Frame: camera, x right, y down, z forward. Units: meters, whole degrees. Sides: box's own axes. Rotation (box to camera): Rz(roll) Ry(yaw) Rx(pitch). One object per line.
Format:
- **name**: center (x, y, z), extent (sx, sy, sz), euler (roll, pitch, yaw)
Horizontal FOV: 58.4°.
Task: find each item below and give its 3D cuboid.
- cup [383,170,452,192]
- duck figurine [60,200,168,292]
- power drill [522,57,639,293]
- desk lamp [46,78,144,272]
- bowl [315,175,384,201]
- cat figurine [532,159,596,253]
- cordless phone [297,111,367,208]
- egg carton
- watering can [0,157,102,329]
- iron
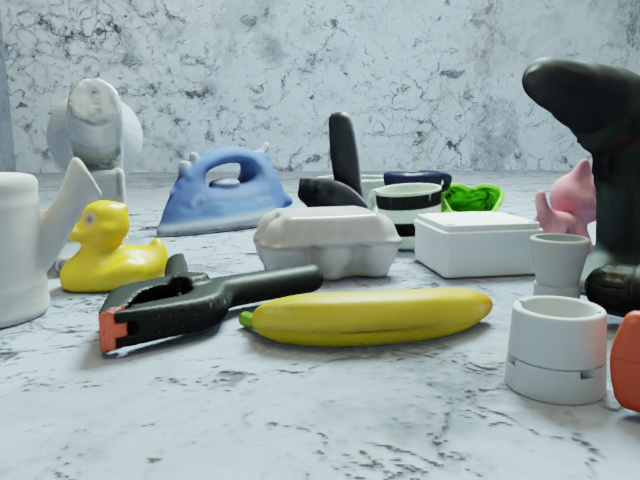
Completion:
- **cup**: center (0.155, -0.061, 0.897), extent (0.118, 0.095, 0.091), euler (-5, 11, -25)
- **duck figurine**: center (-0.208, 0.003, 0.577), extent (0.105, 0.086, 0.077), euler (-5, 11, -23)
- **power drill**: center (0.271, -0.059, 0.539), extent (0.230, 0.208, 0.075), euler (-7, 12, -31)
- **desk lamp**: center (-0.271, -0.083, 0.705), extent (0.118, 0.213, 0.202), euler (-5, 11, -22)
- **bowl**: center (0.071, -0.085, 1.102), extent (0.167, 0.075, 0.167), euler (-1, 10, 0)
- **cat figurine**: center (0.291, -0.037, 0.678), extent (0.128, 0.118, 0.067), euler (-8, 12, -35)
- **cordless phone**: center (0.022, -0.108, 0.911), extent (0.094, 0.185, 0.147), euler (-7, 11, -30)
- **egg carton**: center (0.006, 0.002, 0.614), extent (0.150, 0.069, 0.107), euler (-3, 10, -15)
- **watering can**: center (-0.276, -0.033, 0.468), extent (0.100, 0.194, 0.173), euler (7, 13, 39)
- **iron**: center (-0.164, -0.091, 0.954), extent (0.118, 0.141, 0.259), euler (7, 12, 38)
